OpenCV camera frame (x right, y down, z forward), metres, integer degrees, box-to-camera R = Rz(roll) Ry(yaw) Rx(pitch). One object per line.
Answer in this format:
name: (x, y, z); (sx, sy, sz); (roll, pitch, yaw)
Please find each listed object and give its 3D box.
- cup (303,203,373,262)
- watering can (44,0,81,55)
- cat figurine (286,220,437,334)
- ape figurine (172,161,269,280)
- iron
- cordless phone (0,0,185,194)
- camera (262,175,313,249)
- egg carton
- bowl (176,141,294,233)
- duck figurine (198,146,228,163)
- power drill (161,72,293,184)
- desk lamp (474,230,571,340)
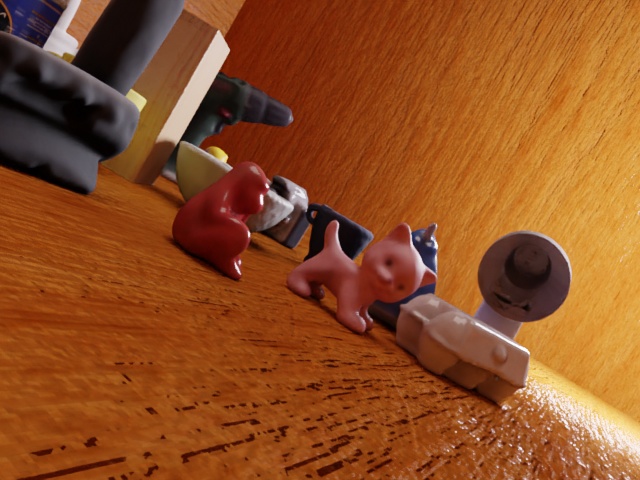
cup: (0.008, 0.003, 0.840); (0.117, 0.095, 0.092); (32, 3, 33)
watering can: (-0.405, -0.297, 0.813); (0.100, 0.194, 0.173); (31, 3, 16)
cat figurine: (0.049, 0.029, 0.586); (0.127, 0.118, 0.067); (31, 3, 18)
ape figurine: (-0.076, -0.024, 0.489); (0.076, 0.092, 0.078); (31, 3, 3)
iron: (0.117, 0.043, 0.798); (0.118, 0.141, 0.259); (31, 3, 7)
cordless phone: (-0.193, -0.144, 0.437); (0.094, 0.185, 0.148); (32, 3, 27)
camera: (-0.096, -0.070, 0.978); (0.142, 0.101, 0.137); (33, 4, 39)
egg carton: (0.157, 0.119, 0.633); (0.151, 0.069, 0.107); (29, 3, -29)
bowl: (-0.121, -0.056, 0.739); (0.167, 0.075, 0.167); (31, 3, -1)
duck figurine: (-0.207, -0.134, 1.090); (0.104, 0.086, 0.078); (31, 3, 7)
power drill: (-0.187, -0.186, 0.965); (0.230, 0.208, 0.075); (30, 3, -19)
desk lamp: (0.271, 0.090, 0.836); (0.117, 0.213, 0.204); (31, 3, 16)
